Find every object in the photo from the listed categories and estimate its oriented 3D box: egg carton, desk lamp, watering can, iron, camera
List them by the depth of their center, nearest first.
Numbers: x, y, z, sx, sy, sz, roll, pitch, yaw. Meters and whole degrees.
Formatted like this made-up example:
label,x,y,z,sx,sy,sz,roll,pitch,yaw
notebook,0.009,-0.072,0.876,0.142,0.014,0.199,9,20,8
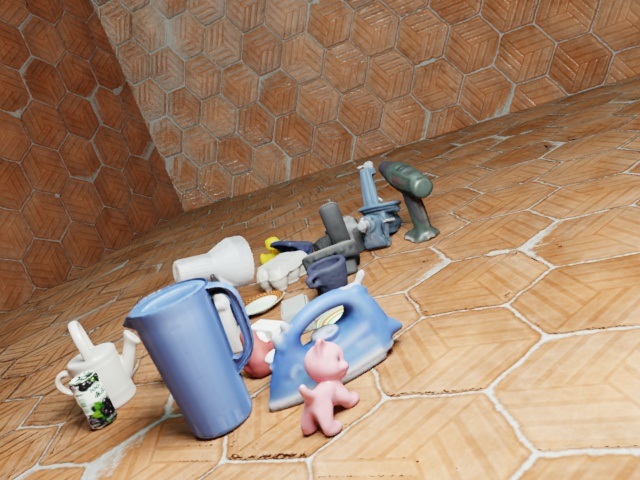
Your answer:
label,x,y,z,sx,sy,sz,roll,pitch,yaw
iron,0.003,0.162,0.957,0.259,0.141,0.118,-27,15,-23
watering can,-0.459,0.249,1.184,0.173,0.194,0.100,-32,18,-37
desk lamp,-0.233,0.118,1.313,0.204,0.214,0.117,-29,16,-30
egg carton,-0.098,0.083,1.547,0.107,0.069,0.151,-7,20,43
camera,0.043,-0.004,1.604,0.137,0.101,0.143,-26,15,-18

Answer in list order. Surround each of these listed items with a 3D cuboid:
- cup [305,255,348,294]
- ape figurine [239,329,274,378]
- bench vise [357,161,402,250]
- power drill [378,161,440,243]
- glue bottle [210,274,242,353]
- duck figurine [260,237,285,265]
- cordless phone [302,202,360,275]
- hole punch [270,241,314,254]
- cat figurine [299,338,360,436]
label,x,y,z,sx,sy,sz,roll,pitch,yaw
cup,0.019,0.098,1.269,0.091,0.095,0.118,-8,19,42
ape figurine,-0.121,0.206,1.072,0.078,0.092,0.076,-20,14,2
bench vise,0.154,-0.098,1.550,0.121,0.220,0.207,-17,15,14
power drill,0.232,-0.104,1.487,0.076,0.208,0.229,-24,14,-13
glue bottle,-0.198,0.151,1.220,0.037,0.173,0.078,-17,15,14
duck figurine,-0.142,0.034,1.759,0.104,0.086,0.077,-16,15,21
cordless phone,0.013,0.005,1.439,0.147,0.185,0.094,-21,14,-1
hole punch,-0.079,0.028,1.681,0.101,0.091,0.108,-32,18,-38
cat figurine,0.003,0.204,0.846,0.067,0.118,0.128,-13,16,29
